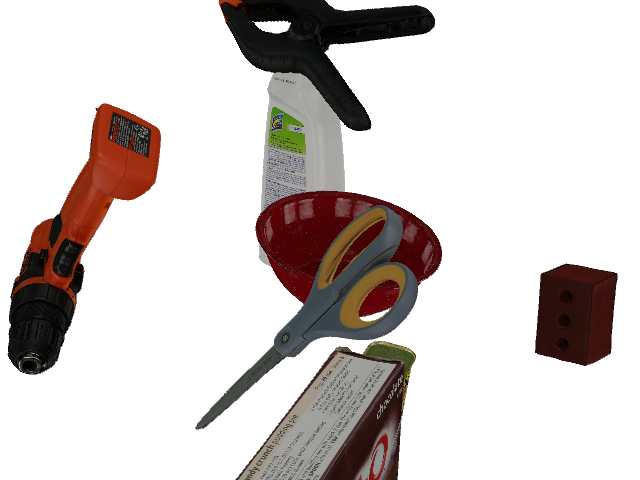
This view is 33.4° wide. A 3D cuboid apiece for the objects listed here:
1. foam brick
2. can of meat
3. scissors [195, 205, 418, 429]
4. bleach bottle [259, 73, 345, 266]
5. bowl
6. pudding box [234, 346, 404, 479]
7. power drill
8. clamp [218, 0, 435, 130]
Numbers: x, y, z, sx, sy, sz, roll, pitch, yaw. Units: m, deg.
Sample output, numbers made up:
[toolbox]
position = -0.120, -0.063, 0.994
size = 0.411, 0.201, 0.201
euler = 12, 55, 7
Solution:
[foam brick]
position = 0.229, 0.066, 0.955
size = 0.053, 0.078, 0.051
euler = 12, 18, 38
[can of meat]
position = 0.067, 0.177, 1.219
size = 0.057, 0.084, 0.102
euler = 14, 24, 14
[scissors]
position = -0.007, 0.068, 0.678
size = 0.016, 0.202, 0.096
euler = 29, 11, -37
[bleach bottle]
position = -0.014, -0.091, 1.136
size = 0.103, 0.251, 0.067
euler = 16, 21, 37
[bowl]
position = 0.021, 0.019, 0.925
size = 0.162, 0.055, 0.162
euler = 7, 30, -4
[pudding box]
position = 0.001, 0.113, 0.468
size = 0.039, 0.090, 0.113
euler = 12, 31, 18
[power drill]
position = -0.197, -0.004, 0.866
size = 0.057, 0.188, 0.184
euler = 25, 28, -23
[clamp]
position = 0.002, -0.165, 0.846
size = 0.172, 0.120, 0.039
euler = 33, -25, 21
